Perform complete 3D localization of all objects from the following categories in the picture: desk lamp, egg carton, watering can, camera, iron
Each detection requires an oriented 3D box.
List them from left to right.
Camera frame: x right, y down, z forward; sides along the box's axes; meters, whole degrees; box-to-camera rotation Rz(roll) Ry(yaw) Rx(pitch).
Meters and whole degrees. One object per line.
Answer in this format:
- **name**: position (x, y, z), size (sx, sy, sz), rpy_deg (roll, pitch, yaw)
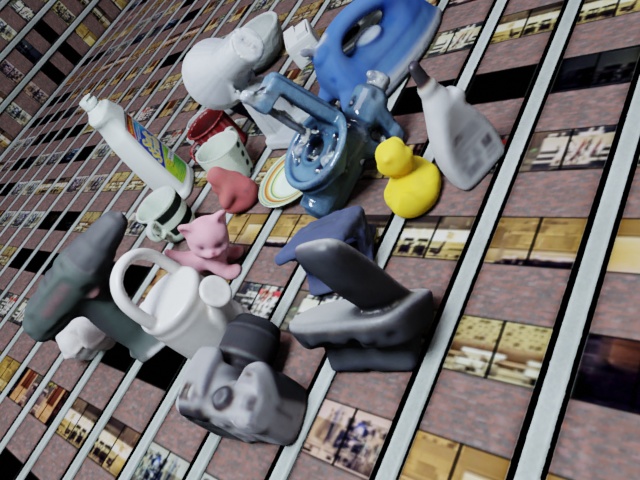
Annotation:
- **egg carton**: position (-0.392, 0.133, 0.993), size (0.107, 0.070, 0.150), rpy_deg (-29, 39, 20)
- **watering can**: position (-0.177, 0.080, 0.732), size (0.172, 0.195, 0.101), rpy_deg (-29, 39, 21)
- **camera**: position (-0.089, 0.152, 0.659), size (0.142, 0.101, 0.137), rpy_deg (-7, 50, 40)
- **desk lamp**: position (-0.112, -0.264, 0.985), size (0.202, 0.214, 0.118), rpy_deg (6, 60, 47)
- **iron**: position (0.083, -0.332, 0.925), size (0.258, 0.142, 0.118), rpy_deg (-49, 37, -6)

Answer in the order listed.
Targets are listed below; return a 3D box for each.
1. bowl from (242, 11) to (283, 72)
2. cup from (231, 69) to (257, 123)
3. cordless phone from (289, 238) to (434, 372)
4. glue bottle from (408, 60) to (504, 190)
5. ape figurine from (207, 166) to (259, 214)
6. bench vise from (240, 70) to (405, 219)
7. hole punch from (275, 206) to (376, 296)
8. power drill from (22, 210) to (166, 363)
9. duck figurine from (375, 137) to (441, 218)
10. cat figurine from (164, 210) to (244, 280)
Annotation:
- **bowl**: position (-0.142, -0.431, 1.292), size (0.167, 0.075, 0.167), rpy_deg (-25, 41, 24)
- **cup**: position (-0.152, -0.276, 1.136), size (0.117, 0.095, 0.092), rpy_deg (-8, 50, 39)
- **cordless phone**: position (0.017, 0.055, 0.579), size (0.147, 0.186, 0.094), rpy_deg (-15, 46, 34)
- **glue bottle**: position (0.146, -0.137, 0.649), size (0.078, 0.174, 0.037), rpy_deg (-47, 37, -3)
- **ape figurine**: position (-0.152, -0.090, 0.959), size (0.075, 0.092, 0.078), rpy_deg (-6, 51, 40)
- **bench vise**: position (0.000, -0.164, 0.776), size (0.121, 0.220, 0.207), rpy_deg (5, 59, 46)
- **hole punch**: position (0.007, 0.003, 0.718), size (0.108, 0.091, 0.101), rpy_deg (-21, 43, 29)
- **power drill**: position (-0.303, 0.084, 0.837), size (0.229, 0.209, 0.075), rpy_deg (-39, 37, 8)
- **duck figurine**: position (0.102, -0.085, 0.716), size (0.077, 0.086, 0.104), rpy_deg (-24, 41, 25)
- **cat figurine**: position (-0.178, 0.010, 0.866), size (0.127, 0.118, 0.067), rpy_deg (-23, 42, 27)
